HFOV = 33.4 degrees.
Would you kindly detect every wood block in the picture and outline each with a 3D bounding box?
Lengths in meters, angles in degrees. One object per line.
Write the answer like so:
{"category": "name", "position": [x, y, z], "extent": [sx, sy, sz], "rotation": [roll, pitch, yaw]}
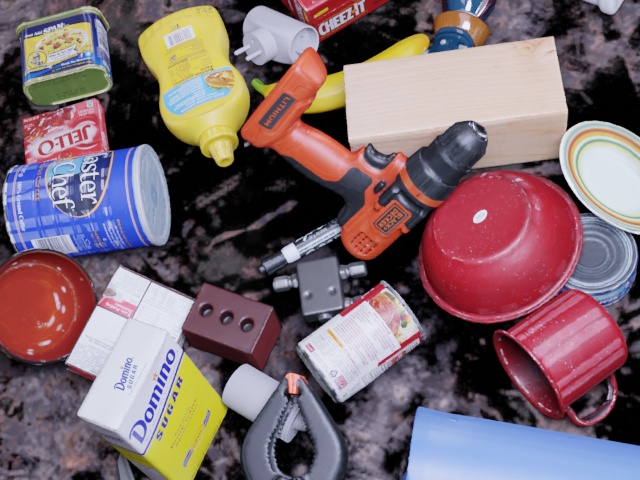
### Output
{"category": "wood block", "position": [0.132, -0.127, 1.057], "extent": [0.206, 0.090, 0.091], "rotation": [-7, 62, 7]}

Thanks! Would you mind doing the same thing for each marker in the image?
{"category": "marker", "position": [-0.007, 0.001, 1.059], "extent": [0.121, 0.020, 0.020], "rotation": [-29, 62, -4]}

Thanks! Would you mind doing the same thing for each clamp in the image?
{"category": "clamp", "position": [-0.033, 0.223, 0.921], "extent": [0.164, 0.036, 0.210], "rotation": [-7, 78, 9]}

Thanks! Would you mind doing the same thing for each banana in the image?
{"category": "banana", "position": [0.024, -0.171, 1.131], "extent": [0.198, 0.037, 0.069], "rotation": [-13, 62, 5]}

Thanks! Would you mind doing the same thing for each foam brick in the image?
{"category": "foam brick", "position": [-0.083, 0.083, 1.014], "extent": [0.078, 0.051, 0.053], "rotation": [17, 68, 19]}

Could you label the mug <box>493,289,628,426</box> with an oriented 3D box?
{"category": "mug", "position": [0.218, 0.106, 0.929], "extent": [0.081, 0.093, 0.117], "rotation": [-33, 93, -12]}

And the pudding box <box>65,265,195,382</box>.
{"category": "pudding box", "position": [-0.178, 0.092, 1.024], "extent": [0.090, 0.039, 0.113], "rotation": [25, 72, 1]}

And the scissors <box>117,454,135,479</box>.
{"category": "scissors", "position": [-0.169, 0.295, 0.944], "extent": [0.096, 0.016, 0.202], "rotation": [-34, 62, -7]}

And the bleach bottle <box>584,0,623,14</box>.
{"category": "bleach bottle", "position": [0.221, -0.330, 1.160], "extent": [0.251, 0.068, 0.102], "rotation": [24, 69, 24]}

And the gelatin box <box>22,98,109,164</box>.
{"category": "gelatin box", "position": [-0.276, -0.108, 1.162], "extent": [0.089, 0.030, 0.073], "rotation": [-15, 62, 4]}

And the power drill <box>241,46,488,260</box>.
{"category": "power drill", "position": [0.036, -0.088, 0.979], "extent": [0.187, 0.185, 0.057], "rotation": [41, 33, -7]}

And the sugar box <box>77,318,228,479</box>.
{"category": "sugar box", "position": [-0.138, 0.147, 0.921], "extent": [0.048, 0.176, 0.093], "rotation": [17, 67, 19]}

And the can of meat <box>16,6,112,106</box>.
{"category": "can of meat", "position": [-0.286, -0.205, 1.199], "extent": [0.102, 0.057, 0.084], "rotation": [-14, 64, 5]}

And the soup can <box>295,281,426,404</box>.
{"category": "soup can", "position": [0.037, 0.094, 0.976], "extent": [0.102, 0.068, 0.068], "rotation": [-36, 62, -7]}

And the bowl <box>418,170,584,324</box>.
{"category": "bowl", "position": [0.157, -0.007, 0.987], "extent": [0.162, 0.055, 0.162], "rotation": [-14, 55, 22]}

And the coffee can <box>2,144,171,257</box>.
{"category": "coffee can", "position": [-0.232, -0.035, 1.076], "extent": [0.140, 0.103, 0.103], "rotation": [-8, 62, 7]}

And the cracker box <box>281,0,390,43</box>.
{"category": "cracker box", "position": [0.006, -0.346, 1.205], "extent": [0.164, 0.072, 0.214], "rotation": [-32, 63, -4]}

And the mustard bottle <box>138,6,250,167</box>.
{"category": "mustard bottle", "position": [-0.127, -0.158, 1.142], "extent": [0.096, 0.058, 0.192], "rotation": [-22, 61, 2]}

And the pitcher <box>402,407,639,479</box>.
{"category": "pitcher", "position": [0.184, 0.218, 0.845], "extent": [0.243, 0.145, 0.149], "rotation": [5, 61, 10]}

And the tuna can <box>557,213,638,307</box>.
{"category": "tuna can", "position": [0.251, 0.018, 0.991], "extent": [0.086, 0.033, 0.086], "rotation": [-5, 62, 9]}
